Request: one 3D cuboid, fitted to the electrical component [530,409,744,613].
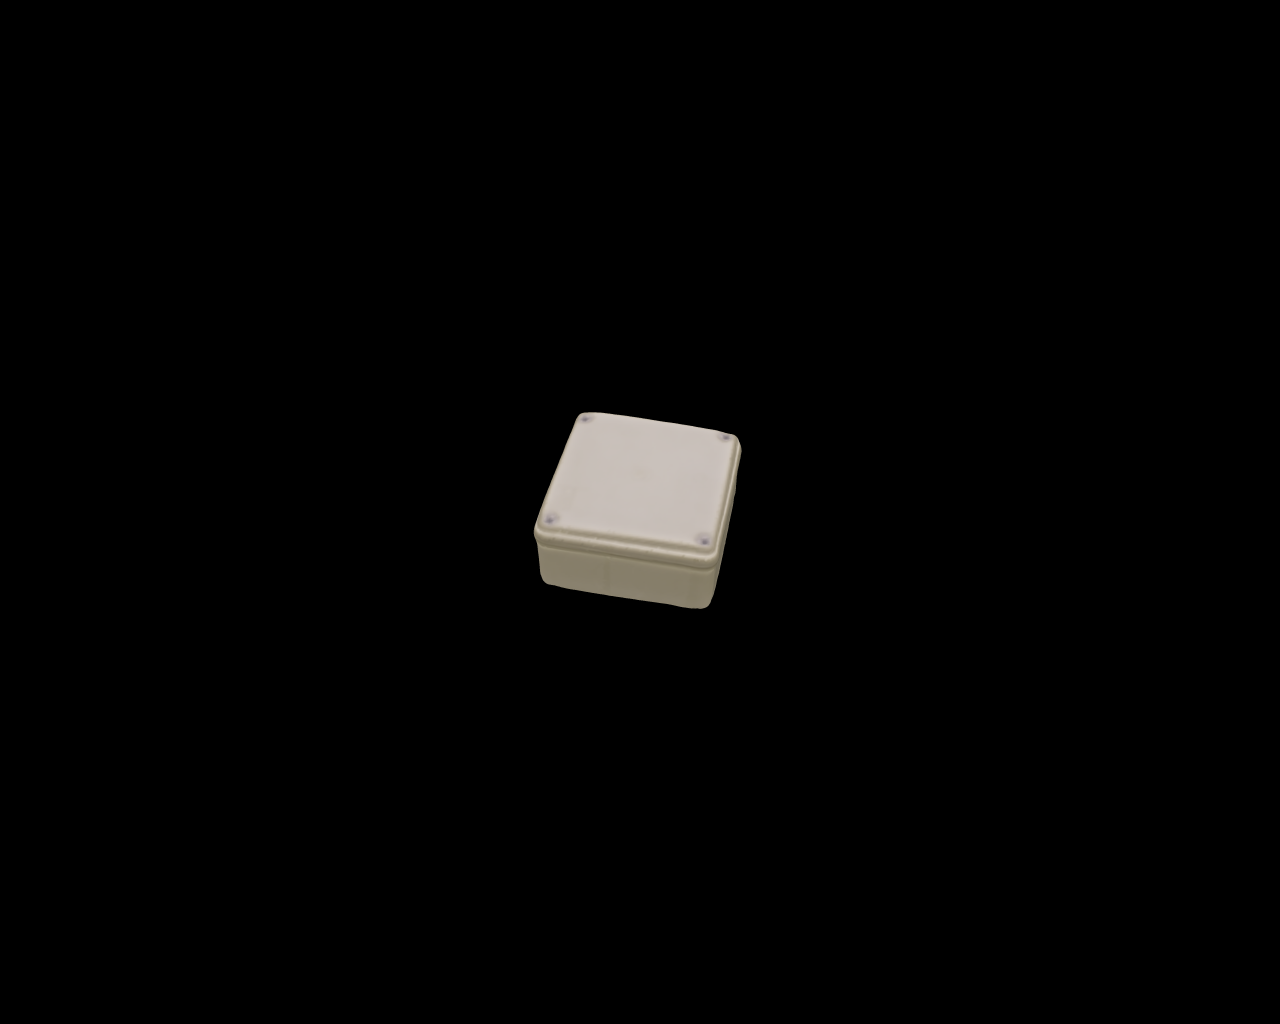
[{"bbox_3d":[0.001,-0.003,0.650,0.109,0.109,0.056,9,-43,8],"label":"electrical component"}]
